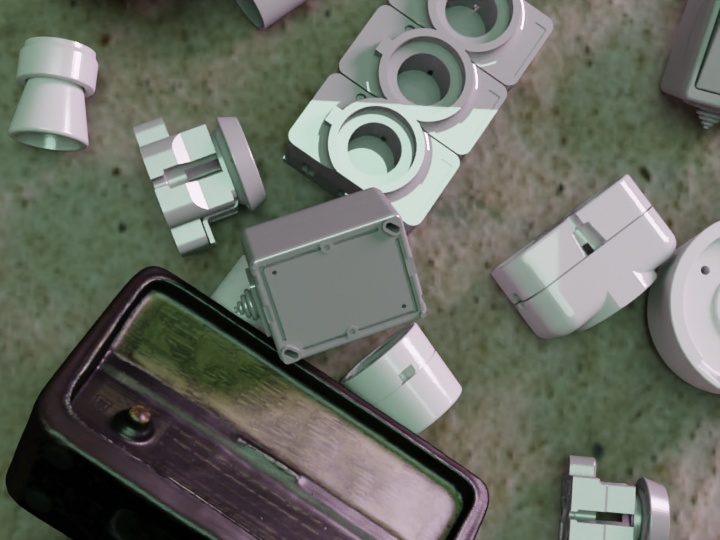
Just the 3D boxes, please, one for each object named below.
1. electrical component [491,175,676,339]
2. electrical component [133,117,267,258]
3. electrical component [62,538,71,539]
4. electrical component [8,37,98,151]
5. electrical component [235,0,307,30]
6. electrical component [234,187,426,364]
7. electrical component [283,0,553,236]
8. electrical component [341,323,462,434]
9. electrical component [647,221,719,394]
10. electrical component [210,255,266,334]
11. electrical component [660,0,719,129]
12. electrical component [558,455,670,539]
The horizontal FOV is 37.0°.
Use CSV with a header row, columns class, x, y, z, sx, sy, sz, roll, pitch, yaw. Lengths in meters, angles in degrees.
class,x,y,z,sx,sy,sz,roll,pitch,yaw
electrical component,0.135,-0.004,0.637,0.095,0.053,0.059,-36,88,-9
electrical component,-0.089,-0.054,0.617,0.057,0.058,0.078,-21,86,-6
electrical component,-0.142,0.168,0.580,0.096,0.061,0.061,-24,86,-9
electrical component,-0.176,-0.100,0.619,0.045,0.045,0.055,6,82,-6
electrical component,-0.037,-0.185,0.646,0.081,0.043,0.043,-36,88,-9
electrical component,-0.022,0.002,0.573,0.096,0.061,0.061,-19,114,-5
electrical component,0.034,-0.106,0.634,0.089,0.061,0.150,35,80,-1
electrical component,0.025,0.065,0.616,0.055,0.055,0.047,-39,92,-10
electrical component,0.225,0.025,0.640,0.108,0.060,0.108,1,83,-6
electrical component,-0.052,0.004,0.621,0.040,0.040,0.078,36,81,-1
electrical component,0.227,-0.130,0.649,0.062,0.061,0.096,14,105,-4
electrical component,0.147,0.143,0.624,0.055,0.048,0.066,5,82,2
